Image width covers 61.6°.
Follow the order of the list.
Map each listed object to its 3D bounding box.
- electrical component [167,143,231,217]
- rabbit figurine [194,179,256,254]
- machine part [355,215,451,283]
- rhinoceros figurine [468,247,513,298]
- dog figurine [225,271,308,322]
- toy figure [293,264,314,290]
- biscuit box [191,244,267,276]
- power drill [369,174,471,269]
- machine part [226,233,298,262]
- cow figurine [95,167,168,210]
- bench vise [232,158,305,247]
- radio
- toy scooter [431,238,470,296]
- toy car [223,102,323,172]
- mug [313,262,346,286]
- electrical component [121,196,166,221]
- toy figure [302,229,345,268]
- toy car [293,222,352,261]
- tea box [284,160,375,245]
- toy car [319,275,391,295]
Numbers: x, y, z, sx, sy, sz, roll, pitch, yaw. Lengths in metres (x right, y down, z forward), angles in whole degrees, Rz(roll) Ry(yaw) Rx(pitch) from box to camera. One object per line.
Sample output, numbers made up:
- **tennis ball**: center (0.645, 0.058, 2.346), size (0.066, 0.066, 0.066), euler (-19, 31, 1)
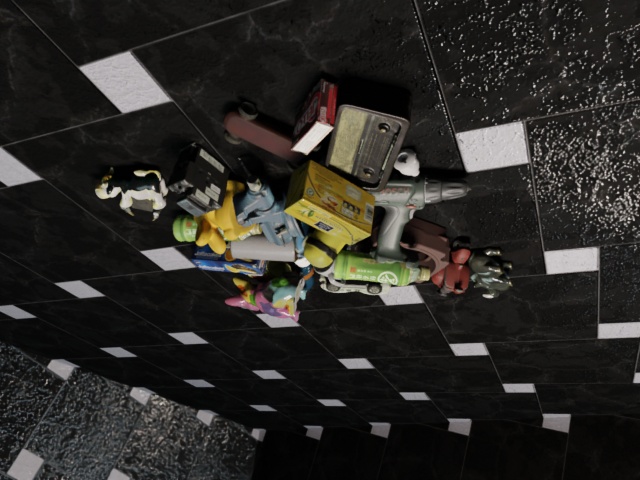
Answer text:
- **electrical component**: center (-0.256, -0.120, 1.134), size (0.058, 0.134, 0.114), euler (-18, 139, 34)
- **rabbit figurine**: center (-0.231, -0.052, 1.255), size (0.173, 0.162, 0.121), euler (6, 167, 38)
- **machine part**: center (0.202, 0.028, 1.333), size (0.201, 0.087, 0.201), euler (17, 148, -18)
- **rhinoceros figurine**: center (0.443, 0.092, 1.399), size (0.112, 0.073, 0.190), euler (-12, 144, 27)
- **dog figurine**: center (-0.155, 0.146, 1.480), size (0.219, 0.108, 0.191), euler (8, 153, 11)
- **toy figure**: center (-0.047, 0.097, 1.525), size (0.058, 0.064, 0.154), euler (11, 151, 8)
- **biscuit box**: center (-0.249, 0.050, 1.474), size (0.203, 0.063, 0.059), euler (3, 148, 17)
- **power drill**: center (0.190, -0.044, 1.152), size (0.232, 0.086, 0.207), euler (8, 123, 10)
- **machine part**: center (-0.141, 0.015, 1.391), size (0.243, 0.079, 0.079), euler (3, 149, 6)
- **cow figurine**: center (-0.439, -0.126, 1.229), size (0.167, 0.068, 0.098), euler (4, 144, 0)
- **bench vise**: center (-0.061, -0.086, 1.172), size (0.241, 0.129, 0.223), euler (-20, 131, 2)
- **radio**: center (0.084, -0.185, 1.006), size (0.131, 0.073, 0.229), euler (12, 150, -2)
- **toy scooter**: center (0.332, 0.089, 1.357), size (0.075, 0.135, 0.183), euler (9, 151, -6)
- **toy car**: center (-0.090, -0.198, 1.045), size (0.202, 0.053, 0.089), euler (22, 136, -17)
- **mug**: center (0.047, 0.074, 1.431), size (0.081, 0.110, 0.107), euler (-38, 140, 26)
- **electrical component**: center (-0.432, -0.088, 1.314), size (0.102, 0.045, 0.078), euler (15, 150, -13)
- **toy figure**: center (0.034, -0.018, 1.215), size (0.180, 0.089, 0.082), euler (-44, 110, 5)
- **toy car**: center (-0.003, -0.004, 1.324), size (0.161, 0.109, 0.103), euler (12, 177, -30)
- **tea box**: center (0.022, -0.070, 1.051), size (0.169, 0.098, 0.068), euler (27, 147, -26)
- **toy car**: center (0.098, 0.111, 1.504), size (0.202, 0.073, 0.056), euler (2, 148, 8)
